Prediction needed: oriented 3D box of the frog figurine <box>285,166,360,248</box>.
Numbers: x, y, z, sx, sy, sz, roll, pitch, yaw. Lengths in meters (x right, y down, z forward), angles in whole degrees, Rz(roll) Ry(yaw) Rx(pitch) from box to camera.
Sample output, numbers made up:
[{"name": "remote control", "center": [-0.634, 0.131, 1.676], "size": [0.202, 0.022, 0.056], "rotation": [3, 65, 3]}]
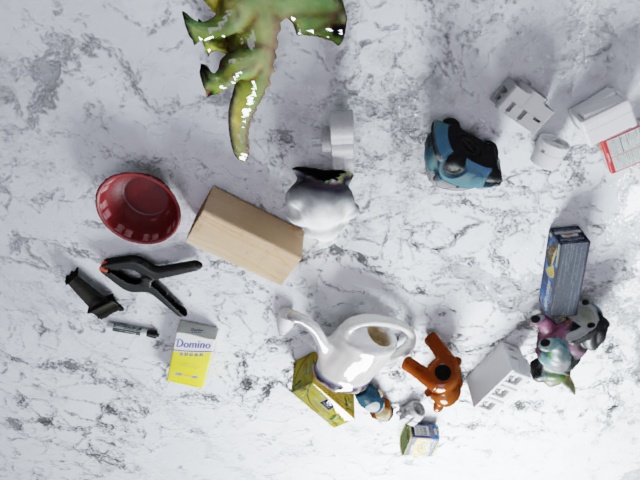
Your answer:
[{"name": "frog figurine", "center": [0.003, -0.049, 0.967], "size": [0.138, 0.124, 0.157], "rotation": [-5, 114, -19]}]

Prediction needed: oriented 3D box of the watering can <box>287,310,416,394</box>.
[{"name": "watering can", "center": [0.051, 0.240, 1.148], "size": [0.346, 0.106, 0.220], "rotation": [12, 124, -26]}]

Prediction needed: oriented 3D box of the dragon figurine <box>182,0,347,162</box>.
[{"name": "dragon figurine", "center": [-0.073, -0.319, 0.807], "size": [0.243, 0.125, 0.400], "rotation": [-13, 132, 0]}]
